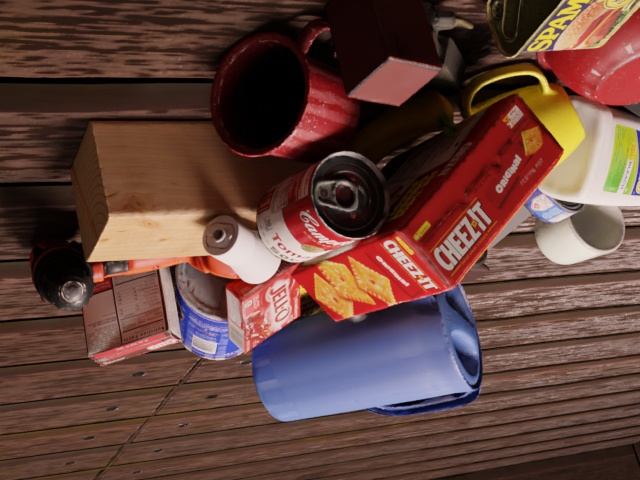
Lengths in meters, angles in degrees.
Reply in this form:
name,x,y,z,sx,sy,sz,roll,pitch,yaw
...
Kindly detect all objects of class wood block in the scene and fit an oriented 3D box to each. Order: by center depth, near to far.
name,x,y,z,sx,sy,sz,roll,pitch,yaw
wood block,-0.097,-0.043,0.912,0.205,0.091,0.090,-4,157,-26

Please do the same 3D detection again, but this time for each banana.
name,x,y,z,sx,sy,sz,roll,pitch,yaw
banana,0.053,-0.086,0.942,0.198,0.037,0.069,-28,-161,47

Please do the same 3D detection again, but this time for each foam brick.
name,x,y,z,sx,sy,sz,roll,pitch,yaw
foam brick,0.044,-0.145,0.764,0.052,0.078,0.051,5,153,-36

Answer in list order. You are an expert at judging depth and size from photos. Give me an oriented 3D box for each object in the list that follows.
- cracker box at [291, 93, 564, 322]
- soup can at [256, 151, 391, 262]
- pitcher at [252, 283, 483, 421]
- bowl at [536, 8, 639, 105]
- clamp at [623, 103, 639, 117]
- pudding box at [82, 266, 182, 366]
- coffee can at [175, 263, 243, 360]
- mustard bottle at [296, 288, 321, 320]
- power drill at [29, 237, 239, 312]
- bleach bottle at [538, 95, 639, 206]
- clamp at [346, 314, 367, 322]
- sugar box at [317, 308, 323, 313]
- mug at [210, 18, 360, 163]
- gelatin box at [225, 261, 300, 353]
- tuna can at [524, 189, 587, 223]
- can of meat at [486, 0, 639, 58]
name,x,y,z,sx,sy,sz,roll,pitch,yaw
cracker box,0.084,-0.019,0.899,0.164,0.072,0.214,-48,-169,-23
soup can,0.000,-0.024,0.833,0.068,0.068,0.102,-2,169,-29
pitcher,0.055,0.135,1.193,0.243,0.149,0.144,-17,172,22
bowl,0.268,-0.160,0.898,0.162,0.055,0.162,-12,158,-5
clamp,0.371,-0.142,1.033,0.209,0.036,0.165,-5,158,-16
pudding box,-0.194,0.061,1.078,0.090,0.113,0.039,-17,155,8
coffee can,-0.106,0.060,1.145,0.102,0.103,0.140,-9,158,-13
mustard bottle,-0.029,0.057,1.249,0.096,0.058,0.192,-17,161,-19
power drill,-0.170,0.019,0.979,0.187,0.057,0.185,-8,-168,-18
bleach bottle,0.317,-0.085,1.085,0.068,0.102,0.250,20,-166,42
clamp,-0.007,0.001,1.100,0.171,0.120,0.039,28,152,-29
sugar box,0.038,0.081,1.327,0.093,0.048,0.176,-37,171,-35
mug,-0.017,-0.113,0.809,0.081,0.093,0.117,9,114,-55
gelatin box,-0.054,0.059,1.036,0.073,0.030,0.089,-34,149,-26
tuna can,0.232,-0.061,1.081,0.085,0.086,0.034,6,153,-42
can of meat,0.185,-0.182,0.790,0.083,0.057,0.102,-8,159,-24
